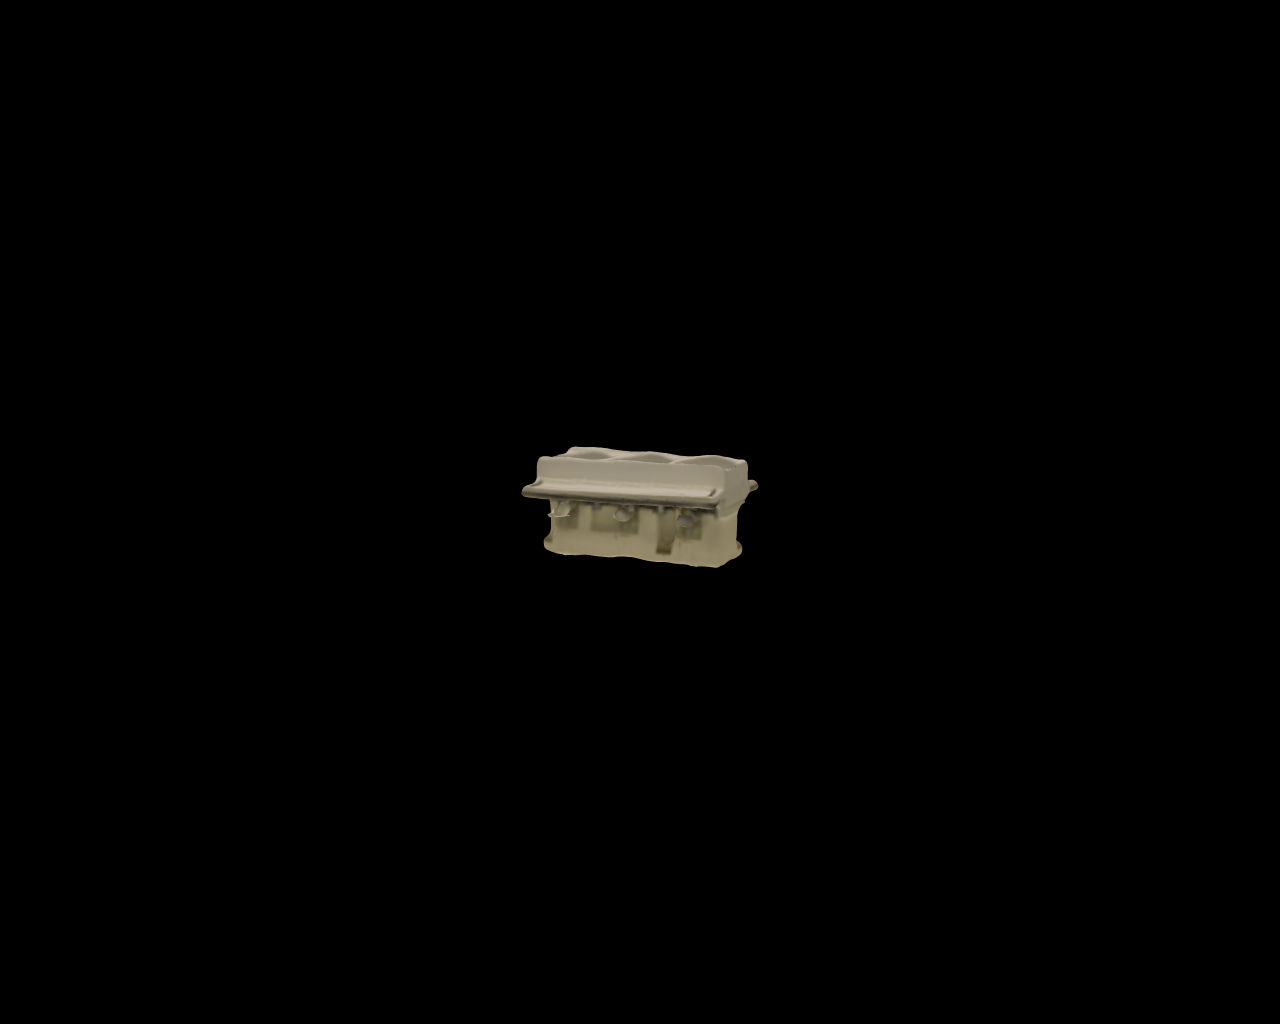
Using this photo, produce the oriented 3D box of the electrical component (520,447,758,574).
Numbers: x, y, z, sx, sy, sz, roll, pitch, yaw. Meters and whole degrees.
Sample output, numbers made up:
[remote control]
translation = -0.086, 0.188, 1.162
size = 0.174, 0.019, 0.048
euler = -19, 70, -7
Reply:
[electrical component]
translation = 0.001, -0.003, 0.650
size = 0.121, 0.063, 0.079
euler = 5, 12, 24
